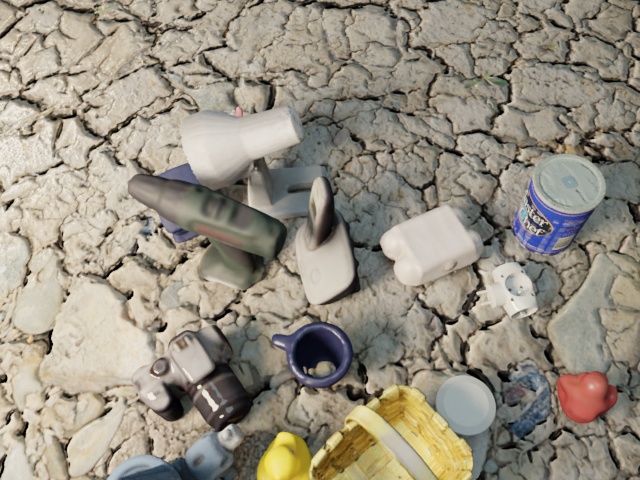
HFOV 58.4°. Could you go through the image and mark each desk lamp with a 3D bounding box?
[{"bbox_3d":[-0.098,-0.127,0.917,0.203,0.214,0.118,-7,61,0],"label":"desk lamp"}]

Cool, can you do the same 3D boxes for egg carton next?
[{"bbox_3d":[0.178,0.010,0.909,0.150,0.069,0.107,-24,63,-9],"label":"egg carton"}]

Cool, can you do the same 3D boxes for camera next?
[{"bbox_3d":[-0.172,0.207,0.806,0.143,0.101,0.136,-35,65,-15],"label":"camera"}]

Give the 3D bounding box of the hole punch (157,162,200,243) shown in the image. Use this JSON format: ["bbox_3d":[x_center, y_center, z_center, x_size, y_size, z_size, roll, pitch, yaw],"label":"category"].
[{"bbox_3d":[-0.220,-0.065,0.960,0.109,0.091,0.101,-27,63,-11],"label":"hole punch"}]

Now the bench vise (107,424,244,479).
[{"bbox_3d":[-0.197,0.290,0.695,0.121,0.220,0.208,28,67,17],"label":"bench vise"}]

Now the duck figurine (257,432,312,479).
[{"bbox_3d":[-0.048,0.304,0.755,0.077,0.086,0.104,5,62,6],"label":"duck figurine"}]

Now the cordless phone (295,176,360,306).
[{"bbox_3d":[0.008,0.003,0.857,0.094,0.185,0.147,-14,62,-4],"label":"cordless phone"}]

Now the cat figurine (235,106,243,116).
[{"bbox_3d":[-0.174,-0.181,1.005,0.067,0.118,0.128,35,69,20],"label":"cat figurine"}]

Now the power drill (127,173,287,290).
[{"bbox_3d":[-0.157,-0.008,0.859,0.229,0.208,0.076,15,64,11],"label":"power drill"}]

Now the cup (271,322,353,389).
[{"bbox_3d":[-0.011,0.171,0.819,0.117,0.095,0.092,16,64,12],"label":"cup"}]

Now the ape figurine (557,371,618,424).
[{"bbox_3d":[0.366,0.206,0.780,0.077,0.092,0.076,33,68,19],"label":"ape figurine"}]

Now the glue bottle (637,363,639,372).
[{"bbox_3d":[0.489,0.135,0.765,0.037,0.173,0.078,40,71,22],"label":"glue bottle"}]
